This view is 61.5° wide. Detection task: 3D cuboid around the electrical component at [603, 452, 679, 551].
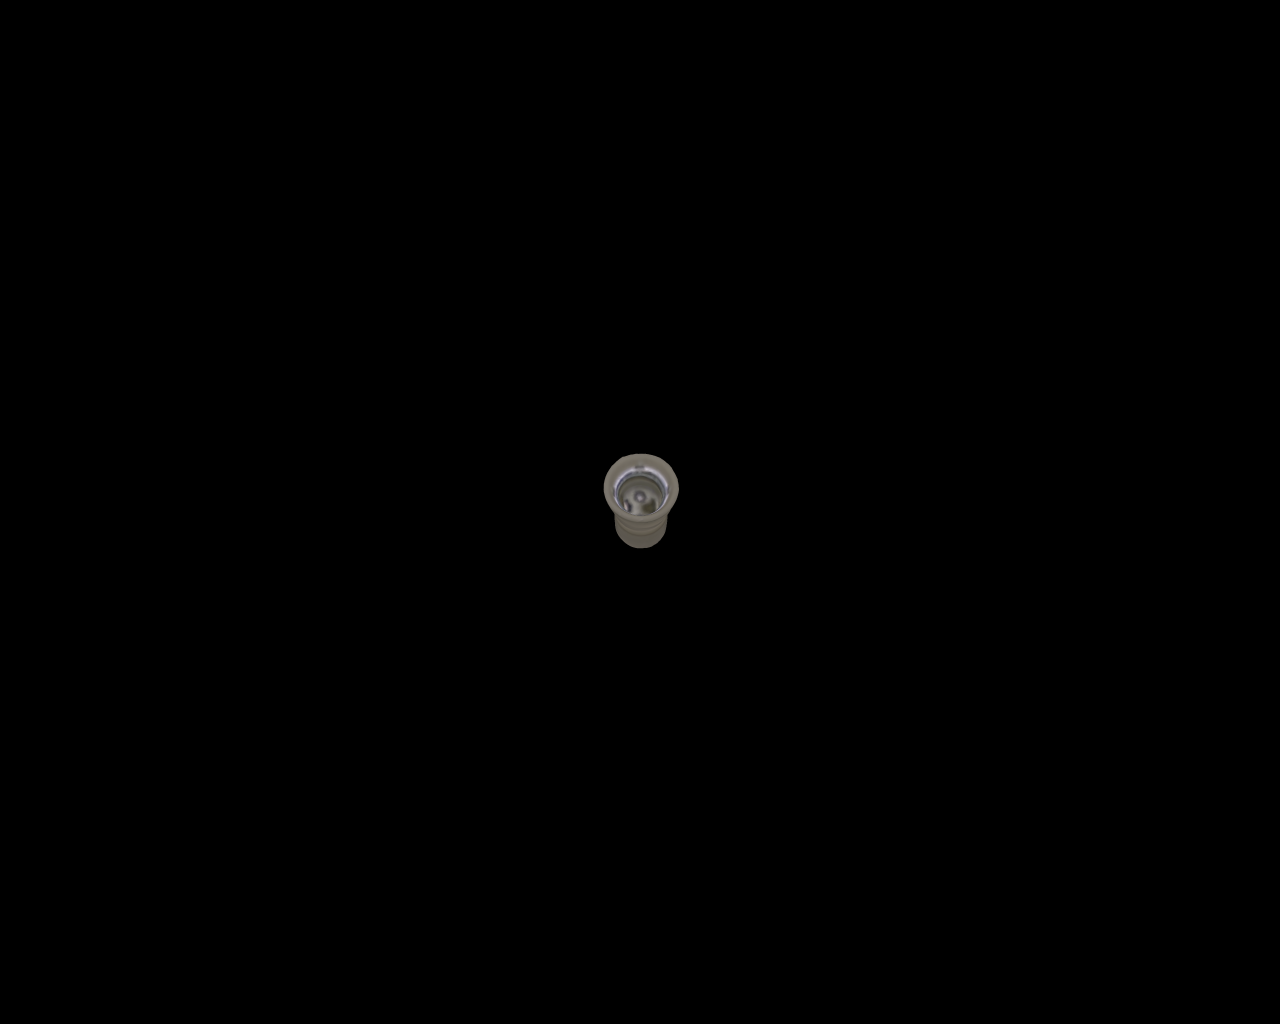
[{"bbox_3d":[0.001,-0.003,0.650,0.044,0.044,0.065,0,-23,0],"label":"electrical component"}]
